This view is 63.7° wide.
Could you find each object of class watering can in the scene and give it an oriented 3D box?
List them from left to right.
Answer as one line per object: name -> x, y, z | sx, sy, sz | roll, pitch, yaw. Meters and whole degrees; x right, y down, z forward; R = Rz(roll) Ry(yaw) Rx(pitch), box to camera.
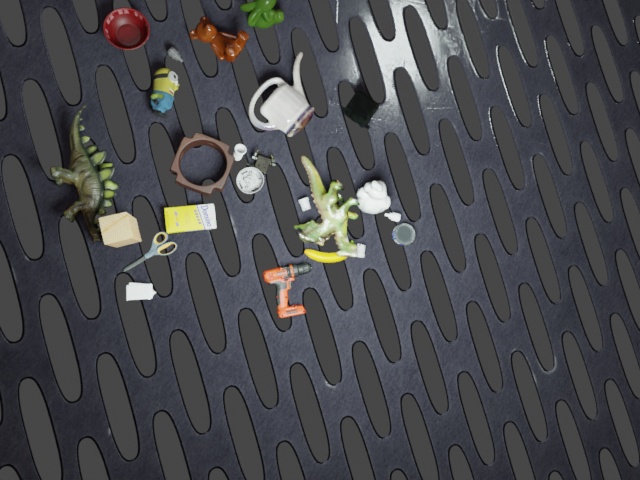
watering can -> -0.113, -0.540, 1.963 | 0.223, 0.103, 0.351 | 41, 78, -6

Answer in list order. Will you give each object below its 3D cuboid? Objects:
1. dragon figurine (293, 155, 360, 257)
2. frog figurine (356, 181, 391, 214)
dragon figurine -> 0.006, -0.097, 1.926 | 0.409, 0.121, 0.245 | 44, 75, -4
frog figurine -> 0.210, -0.162, 1.962 | 0.137, 0.159, 0.123 | 30, 82, -8
